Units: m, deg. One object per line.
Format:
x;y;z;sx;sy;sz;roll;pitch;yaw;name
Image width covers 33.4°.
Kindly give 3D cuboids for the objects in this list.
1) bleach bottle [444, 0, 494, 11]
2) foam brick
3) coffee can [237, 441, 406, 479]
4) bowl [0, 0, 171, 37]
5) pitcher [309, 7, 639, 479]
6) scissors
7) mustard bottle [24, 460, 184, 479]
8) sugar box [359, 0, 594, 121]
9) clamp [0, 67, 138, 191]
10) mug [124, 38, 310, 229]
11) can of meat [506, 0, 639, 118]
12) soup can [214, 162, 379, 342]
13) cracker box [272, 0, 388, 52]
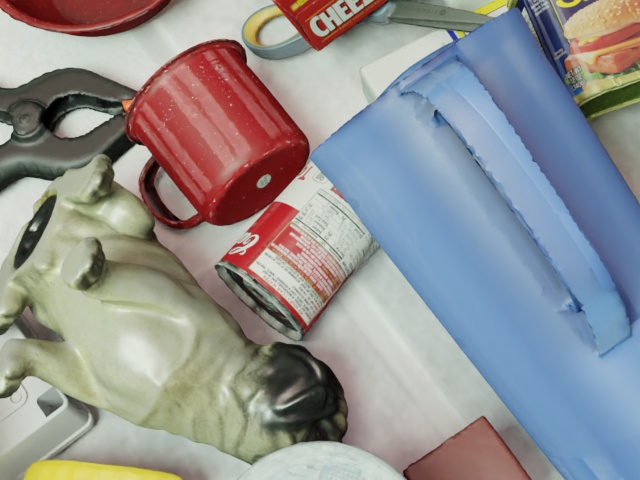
0.095;-0.278;0.748;0.102;0.068;0.251;-18;64;-1;bleach bottle
0.079;0.135;0.568;0.053;0.078;0.051;-32;69;-7;foam brick
0.007;0.165;0.529;0.103;0.140;0.103;-2;67;5;coffee can
-0.153;-0.199;0.745;0.162;0.055;0.162;-2;67;5;bowl
0.113;0.012;0.548;0.243;0.145;0.149;55;44;1;pitcher
0.023;-0.137;0.690;0.202;0.016;0.096;36;86;38;scissors
-0.128;0.218;0.567;0.096;0.058;0.191;4;68;8;mustard bottle
0.123;-0.105;0.681;0.176;0.048;0.093;-27;69;-2;sugar box
-0.198;-0.081;0.708;0.171;0.039;0.120;-17;79;-7;clamp
-0.068;-0.055;0.665;0.117;0.093;0.081;-45;72;19;mug
0.173;-0.125;0.627;0.102;0.057;0.084;-20;78;-3;can of meat
-0.004;0.001;0.638;0.068;0.068;0.102;37;75;19;soup can
0.010;-0.251;0.700;0.164;0.072;0.214;-35;56;11;cracker box
